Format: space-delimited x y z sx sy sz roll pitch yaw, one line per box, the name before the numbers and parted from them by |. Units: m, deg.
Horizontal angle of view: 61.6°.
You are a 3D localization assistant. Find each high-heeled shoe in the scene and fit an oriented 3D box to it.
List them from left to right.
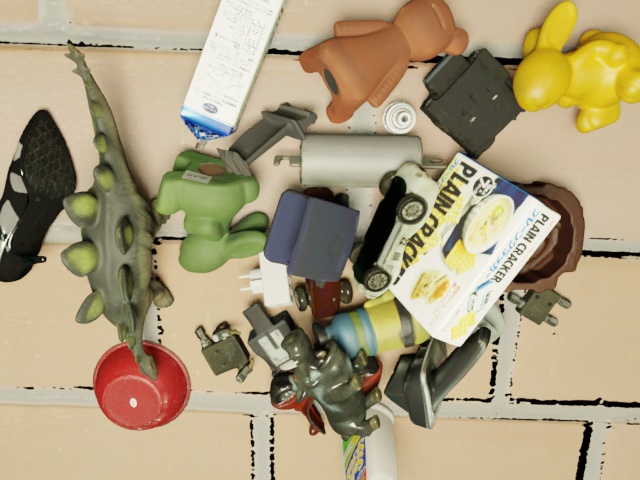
high-heeled shoe | -0.443 -0.061 0.794 0.145 0.086 0.248 -1 85 32

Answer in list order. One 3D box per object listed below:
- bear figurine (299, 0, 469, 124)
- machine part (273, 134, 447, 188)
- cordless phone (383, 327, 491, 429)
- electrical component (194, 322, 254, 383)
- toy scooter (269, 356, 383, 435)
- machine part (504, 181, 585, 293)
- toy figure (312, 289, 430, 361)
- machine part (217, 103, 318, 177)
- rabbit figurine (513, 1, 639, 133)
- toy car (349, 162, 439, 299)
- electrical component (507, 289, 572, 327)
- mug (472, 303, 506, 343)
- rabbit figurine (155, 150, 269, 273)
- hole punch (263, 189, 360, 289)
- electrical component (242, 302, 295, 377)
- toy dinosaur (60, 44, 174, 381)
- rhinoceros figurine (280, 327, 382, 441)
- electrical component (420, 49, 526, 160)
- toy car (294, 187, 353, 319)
bear figurine | 0.087 -0.256 0.725 0.196 0.132 0.120 -34 101 -11
machine part | 0.056 -0.112 0.765 0.243 0.079 0.079 1 104 0
cordless phone | 0.187 0.171 0.787 0.089 0.146 0.184 37 121 6
electrical component | -0.147 0.177 0.851 0.078 0.045 0.102 -19 103 3
toy scooter | 0.017 0.249 0.854 0.184 0.075 0.135 -16 119 -4
machine part | 0.303 -0.006 0.804 0.179 0.056 0.179 0 103 -1
toy figure | 0.082 0.137 0.809 0.180 0.089 0.082 -14 129 -13
machine part | -0.072 -0.141 0.735 0.139 0.084 0.039 -41 142 -20
rabbit figurine | 0.329 -0.224 0.703 0.173 0.122 0.162 -15 85 -15
toy car | 0.096 -0.010 0.736 0.056 0.074 0.201 7 122 -26
electrical component | 0.345 0.097 0.847 0.094 0.021 0.063 29 102 -7
mug | 0.237 0.112 0.812 0.107 0.110 0.081 39 93 -23
rabbit figurine | -0.153 -0.027 0.783 0.159 0.121 0.170 8 122 -9
hole punch | -0.002 -0.002 0.730 0.116 0.092 0.142 15 92 -26
electrical component | -0.077 0.147 0.842 0.075 0.048 0.119 -35 101 7
toy dinosaur | -0.272 -0.011 0.726 0.105 0.199 0.470 -7 106 -3
rhinoceros figurine | 0.015 0.200 0.758 0.112 0.073 0.190 -21 115 23
electrical component | 0.210 -0.198 0.756 0.134 0.058 0.115 41 98 -10
toy car | 0.000 0.019 0.810 0.089 0.053 0.202 -10 106 -19
